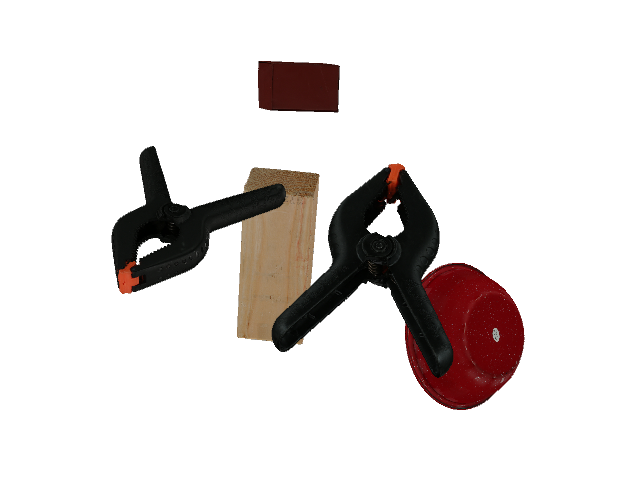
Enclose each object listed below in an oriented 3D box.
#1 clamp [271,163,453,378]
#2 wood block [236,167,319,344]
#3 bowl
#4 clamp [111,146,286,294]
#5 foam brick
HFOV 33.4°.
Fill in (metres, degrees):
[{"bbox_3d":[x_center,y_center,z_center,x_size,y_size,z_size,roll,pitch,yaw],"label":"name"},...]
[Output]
[{"bbox_3d":[0.030,0.018,0.745,0.120,0.171,0.039,5,-40,-2],"label":"clamp"},{"bbox_3d":[-0.056,0.019,1.386,0.090,0.206,0.090,6,24,2],"label":"wood block"},{"bbox_3d":[0.169,0.102,1.152,0.161,0.162,0.055,0,-6,-37],"label":"bowl"},{"bbox_3d":[-0.152,-0.023,1.058,0.165,0.036,0.209,21,41,19],"label":"clamp"},{"bbox_3d":[-0.024,-0.166,1.150,0.078,0.051,0.053,-1,12,-19],"label":"foam brick"}]
